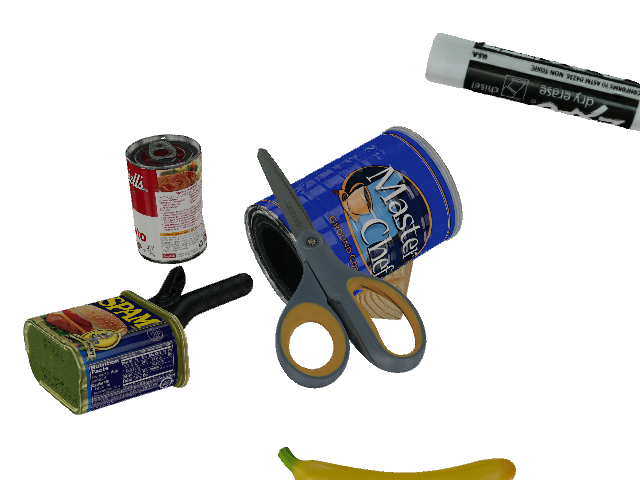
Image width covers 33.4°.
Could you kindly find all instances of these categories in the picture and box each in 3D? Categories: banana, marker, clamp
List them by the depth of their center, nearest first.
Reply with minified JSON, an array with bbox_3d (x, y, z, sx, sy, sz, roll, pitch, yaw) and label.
[{"bbox_3d":[0.100,-0.055,0.401,0.121,0.020,0.020,15,3,10],"label":"marker"},{"bbox_3d":[0.066,0.193,0.853,0.197,0.037,0.069,6,38,-6],"label":"banana"},{"bbox_3d":[-0.155,0.074,1.164,0.120,0.039,0.171,-6,25,32],"label":"clamp"}]

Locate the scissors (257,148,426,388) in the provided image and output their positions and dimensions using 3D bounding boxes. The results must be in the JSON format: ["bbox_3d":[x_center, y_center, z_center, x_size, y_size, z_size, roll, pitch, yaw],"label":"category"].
[{"bbox_3d":[-0.017,0.018,0.664,0.096,0.016,0.202,-30,54,-23],"label":"scissors"}]

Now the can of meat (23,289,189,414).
[{"bbox_3d":[-0.158,0.081,0.779,0.083,0.057,0.102,-14,22,-35],"label":"can of meat"}]

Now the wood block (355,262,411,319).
[{"bbox_3d":[0.056,-0.003,1.163,0.091,0.090,0.206,3,25,8],"label":"wood block"}]

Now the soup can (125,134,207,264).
[{"bbox_3d":[-0.140,-0.038,0.985,0.068,0.102,0.068,-1,31,0],"label":"soup can"}]

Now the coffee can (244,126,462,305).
[{"bbox_3d":[0.026,-0.014,0.842,0.140,0.103,0.103,-30,12,-21],"label":"coffee can"}]
